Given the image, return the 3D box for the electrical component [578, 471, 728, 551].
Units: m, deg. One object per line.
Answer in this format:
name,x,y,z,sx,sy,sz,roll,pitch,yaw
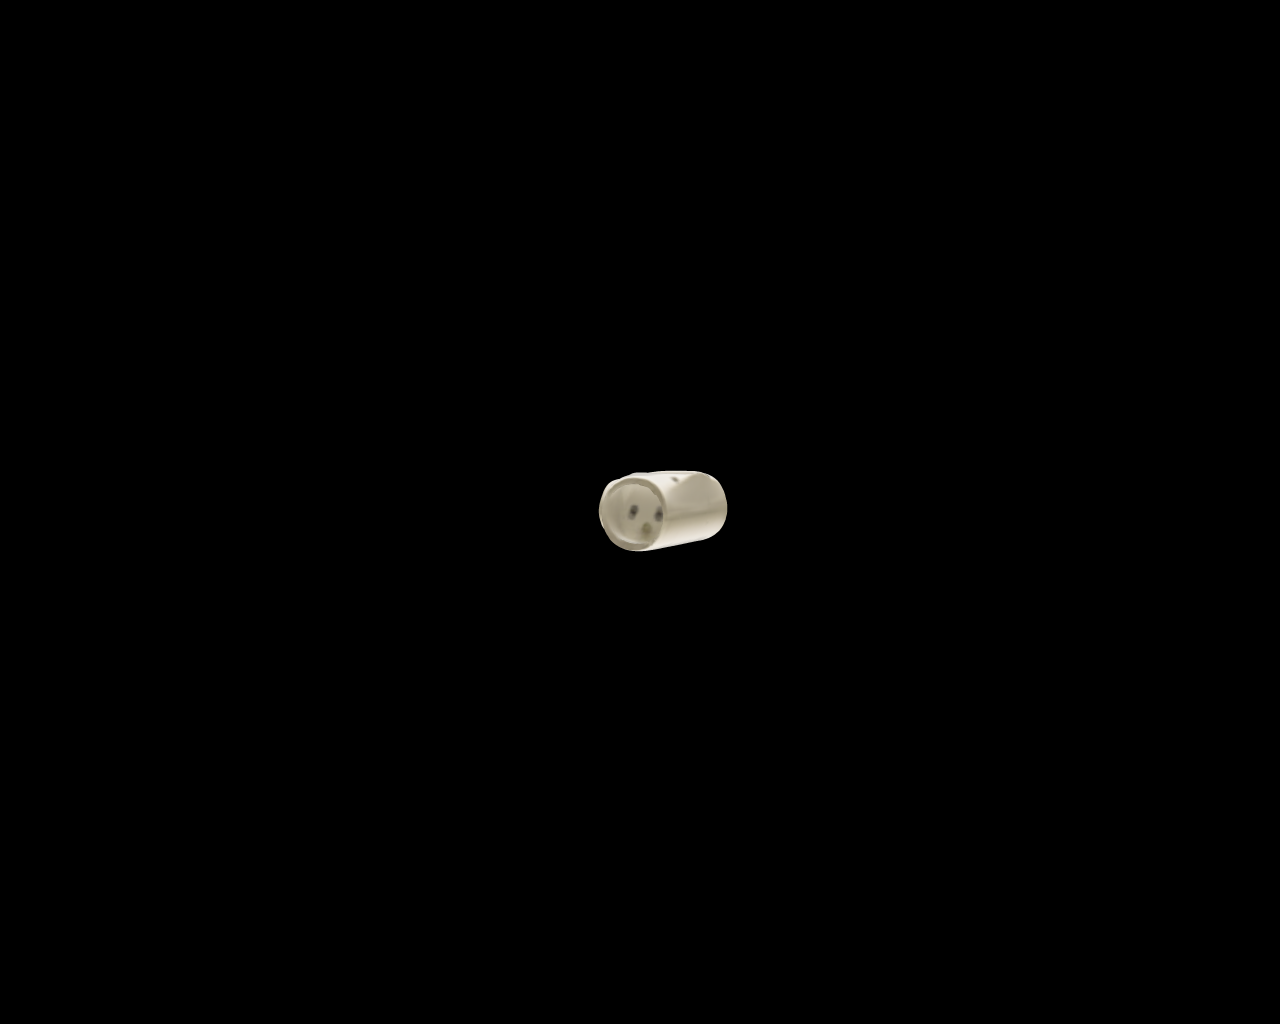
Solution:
electrical component,0.001,-0.003,0.650,0.079,0.043,0.077,3,6,32
